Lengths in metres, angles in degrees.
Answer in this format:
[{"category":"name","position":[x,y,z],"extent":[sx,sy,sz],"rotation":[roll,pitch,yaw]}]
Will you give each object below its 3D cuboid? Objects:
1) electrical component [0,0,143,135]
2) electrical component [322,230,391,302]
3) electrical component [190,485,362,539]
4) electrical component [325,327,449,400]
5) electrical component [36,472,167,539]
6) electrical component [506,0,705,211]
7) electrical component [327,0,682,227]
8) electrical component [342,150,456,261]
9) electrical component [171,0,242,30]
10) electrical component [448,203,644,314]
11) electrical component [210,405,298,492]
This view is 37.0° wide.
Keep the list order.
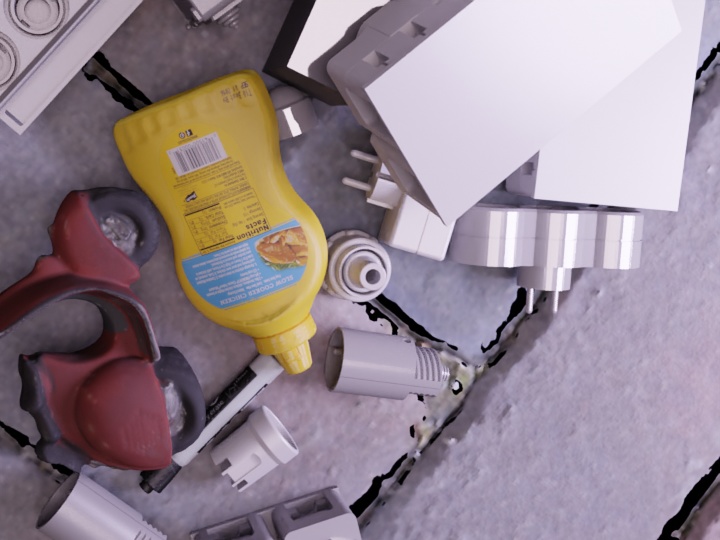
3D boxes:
[{"category":"electrical component","position":[-0.188,-0.150,0.626],"extent":[0.079,0.063,0.121],"rotation":[42,86,-17]},{"category":"electrical component","position":[0.000,0.000,0.700],"extent":[0.048,0.062,0.048],"rotation":[-2,99,-15]},{"category":"electrical component","position":[-0.038,0.256,0.728],"extent":[0.105,0.060,0.186],"rotation":[-15,102,-13]},{"category":"electrical component","position":[0.021,0.065,0.725],"extent":[0.081,0.043,0.043],"rotation":[9,95,-17]},{"category":"electrical component","position":[-0.161,0.170,0.690],"extent":[0.081,0.043,0.043],"rotation":[40,86,-17]},{"category":"electrical component","position":[0.164,-0.139,0.727],"extent":[0.105,0.060,0.186],"rotation":[4,97,-16]},{"category":"electrical component","position":[0.084,-0.130,0.623],"extent":[0.186,0.060,0.105],"rotation":[-40,127,-7]},{"category":"electrical component","position":[0.027,-0.057,0.708],"extent":[0.076,0.047,0.083],"rotation":[16,93,-10]},{"category":"electrical component","position":[-0.095,-0.191,0.647],"extent":[0.061,0.062,0.096],"rotation":[-38,106,-8]},{"category":"electrical component","position":[0.128,-0.006,0.740],"extent":[0.138,0.052,0.073],"rotation":[1,98,-16]},{"category":"electrical component","position":[-0.070,0.119,0.711],"extent":[0.046,0.040,0.040],"rotation":[-37,106,-1]}]
